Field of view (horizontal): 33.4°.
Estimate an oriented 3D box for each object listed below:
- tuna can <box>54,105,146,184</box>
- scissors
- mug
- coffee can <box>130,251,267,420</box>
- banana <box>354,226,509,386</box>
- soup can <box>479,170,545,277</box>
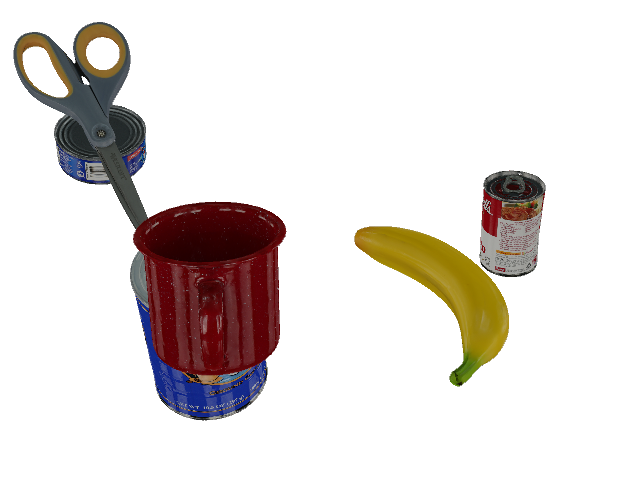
[{"bbox_3d":[-0.209,-0.092,1.019,0.086,0.034,0.086,3,43,-3],"label":"tuna can"},{"bbox_3d":[-0.154,-0.093,0.808,0.096,0.202,0.016,-37,-17,-22],"label":"scissors"},{"bbox_3d":[-0.065,0.036,0.657,0.093,0.081,0.117,-4,25,-6],"label":"mug"},{"bbox_3d":[-0.101,0.070,0.911,0.103,0.140,0.103,-2,44,1],"label":"coffee can"},{"bbox_3d":[0.090,0.034,0.802,0.069,0.037,0.198,-9,32,-17],"label":"banana"},{"bbox_3d":[0.215,-0.019,1.203,0.068,0.102,0.068,-1,32,1],"label":"soup can"}]
